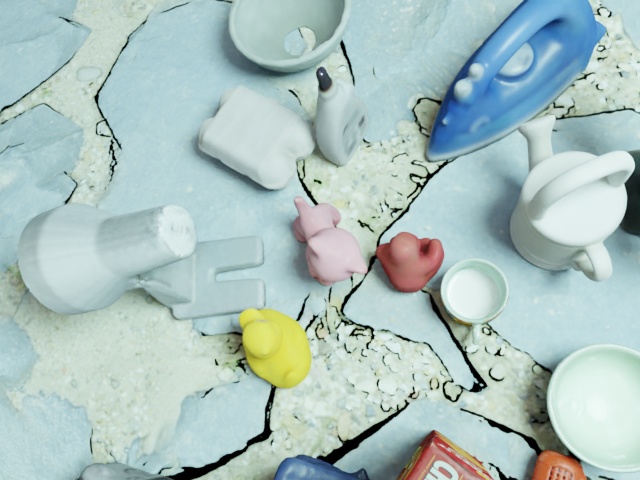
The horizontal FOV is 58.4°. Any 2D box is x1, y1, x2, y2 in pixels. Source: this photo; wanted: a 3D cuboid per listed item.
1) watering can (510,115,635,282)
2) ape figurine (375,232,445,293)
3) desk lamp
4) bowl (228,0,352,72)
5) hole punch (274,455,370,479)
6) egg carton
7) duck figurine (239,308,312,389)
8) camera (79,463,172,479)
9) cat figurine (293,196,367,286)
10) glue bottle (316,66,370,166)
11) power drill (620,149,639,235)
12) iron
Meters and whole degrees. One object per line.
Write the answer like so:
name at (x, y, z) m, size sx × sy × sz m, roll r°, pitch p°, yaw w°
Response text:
watering can at (0.250, -0.044, 0.586) m, size 0.101 × 0.194 × 0.172 m, roll -41°, pitch 70°, yaw -2°
ape figurine at (0.100, 0.018, 0.654) m, size 0.077 × 0.092 × 0.076 m, roll 15°, pitch 78°, yaw 16°
desk lamp at (-0.188, 0.022, 0.649) m, size 0.203 × 0.214 × 0.118 m, roll -9°, pitch 72°, yaw 10°
bowl at (-0.034, -0.293, 0.782) m, size 0.167 × 0.075 × 0.167 m, roll -3°, pitch 74°, yaw 11°
hole punch at (-0.005, 0.286, 0.599) m, size 0.101 × 0.091 × 0.109 m, roll 16°, pitch 78°, yaw 16°
egg carton at (-0.082, -0.134, 0.748) m, size 0.150 × 0.069 × 0.107 m, roll 29°, pitch 82°, yaw 18°
duck figurine at (-0.058, 0.122, 0.661) m, size 0.077 × 0.086 × 0.104 m, roll -36°, pitch 70°, yaw 0°
camera at (-0.212, 0.331, 0.625) m, size 0.143 × 0.101 × 0.137 m, roll 14°, pitch 77°, yaw 15°
cat figurine at (0.006, 0.002, 0.665) m, size 0.067 × 0.118 × 0.127 m, roll -32°, pitch 70°, yaw 2°
glue bottle at (0.019, -0.154, 0.678) m, size 0.037 × 0.173 × 0.078 m, roll 29°, pitch 82°, yaw 19°
power drill at (0.352, -0.088, 0.569) m, size 0.075 × 0.209 × 0.229 m, roll -14°, pitch 72°, yaw 8°
iron at (0.217, -0.207, 0.668) m, size 0.258 × 0.142 × 0.118 m, roll -44°, pitch 70°, yaw -3°
